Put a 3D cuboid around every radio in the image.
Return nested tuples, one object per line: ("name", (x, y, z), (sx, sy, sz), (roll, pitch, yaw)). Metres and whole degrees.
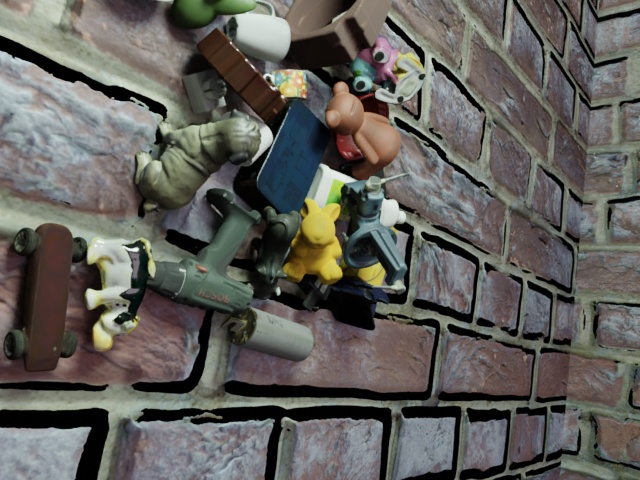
("radio", (-0.072, -0.157, 1.068), (0.131, 0.073, 0.229), (41, 60, -40))

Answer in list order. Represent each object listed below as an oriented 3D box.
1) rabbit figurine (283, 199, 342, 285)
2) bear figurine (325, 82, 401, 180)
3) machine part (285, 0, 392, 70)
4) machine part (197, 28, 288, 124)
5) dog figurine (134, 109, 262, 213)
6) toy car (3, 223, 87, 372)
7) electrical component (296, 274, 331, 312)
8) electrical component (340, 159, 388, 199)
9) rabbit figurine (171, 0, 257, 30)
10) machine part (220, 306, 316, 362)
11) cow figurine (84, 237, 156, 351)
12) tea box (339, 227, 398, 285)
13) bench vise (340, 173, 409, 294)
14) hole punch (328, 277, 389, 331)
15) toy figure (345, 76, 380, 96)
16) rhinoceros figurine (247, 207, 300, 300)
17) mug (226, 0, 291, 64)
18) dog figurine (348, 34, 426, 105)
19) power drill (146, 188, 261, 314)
("rabbit figurine", (-0.002, -0.003, 1.064), (0.173, 0.122, 0.162), (99, 3, -67))
("bear figurine", (0.069, -0.222, 1.114), (0.195, 0.132, 0.120), (25, 64, -30))
("machine part", (0.030, -0.442, 1.078), (0.087, 0.202, 0.201), (46, 58, -42))
("machine part", (-0.134, -0.285, 0.928), (0.056, 0.180, 0.179), (-43, 131, 6))
("dog figurine", (-0.191, -0.116, 0.846), (0.121, 0.191, 0.172), (27, 73, -45))
("toy car", (-0.379, 0.077, 0.740), (0.089, 0.053, 0.202), (14, 76, -58))
("electrical component", (-0.014, 0.098, 1.154), (0.074, 0.048, 0.119), (47, 58, -37))
("electrical component", (0.100, -0.133, 1.272), (0.134, 0.058, 0.114), (-28, 110, -45))
("rabbit figurine", (-0.173, -0.421, 0.909), (0.170, 0.159, 0.121), (-58, 142, -10))
("machine part", (-0.092, 0.185, 1.047), (0.243, 0.079, 0.079), (30, 69, -44))
("cow figurine", (-0.294, 0.080, 0.797), (0.098, 0.068, 0.167), (-1, 95, -16))
("tea box", (0.116, 0.030, 1.284), (0.098, 0.068, 0.169), (38, 64, -42))
("bench vise", (0.115, -0.004, 1.073), (0.129, 0.241, 0.223), (-2, 136, -29))
("hole punch", (0.087, 0.128, 1.213), (0.092, 0.142, 0.115), (-50, 139, -33))
("toy figure", (0.101, -0.359, 1.269), (0.154, 0.058, 0.064), (-29, 124, -49))
("rhinoceros figurine", (-0.086, 0.028, 1.013), (0.073, 0.112, 0.190), (8, 124, -21))
("mug", (-0.119, -0.394, 1.005), (0.107, 0.081, 0.109), (-5, 100, -39))
("dog figurine", (0.119, -0.407, 1.177), (0.191, 0.108, 0.219), (13, 40, -26))
("power drill", (-0.196, 0.016, 0.925), (0.232, 0.086, 0.207), (34, 62, -35))
